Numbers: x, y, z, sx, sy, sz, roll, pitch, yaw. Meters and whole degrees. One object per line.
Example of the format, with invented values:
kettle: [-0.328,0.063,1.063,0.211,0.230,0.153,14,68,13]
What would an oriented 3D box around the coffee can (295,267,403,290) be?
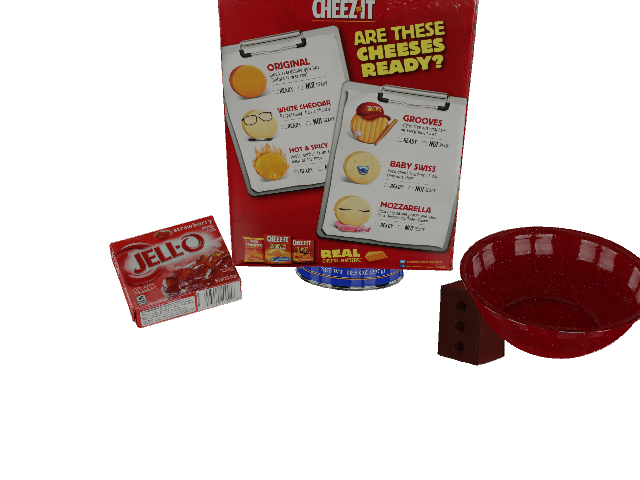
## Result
coffee can: [0.030,-0.037,0.982,0.103,0.140,0.103,2,17,-1]

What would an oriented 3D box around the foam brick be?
foam brick: [0.158,0.084,1.108,0.053,0.078,0.051,12,17,41]

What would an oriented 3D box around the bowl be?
bowl: [0.196,0.050,0.897,0.162,0.055,0.162,1,31,-1]

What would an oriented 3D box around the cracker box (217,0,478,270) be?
cracker box: [0.018,-0.083,0.742,0.164,0.214,0.072,1,35,2]

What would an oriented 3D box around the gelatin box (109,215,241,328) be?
gelatin box: [-0.116,0.024,0.853,0.089,0.073,0.030,-15,-39,-16]
